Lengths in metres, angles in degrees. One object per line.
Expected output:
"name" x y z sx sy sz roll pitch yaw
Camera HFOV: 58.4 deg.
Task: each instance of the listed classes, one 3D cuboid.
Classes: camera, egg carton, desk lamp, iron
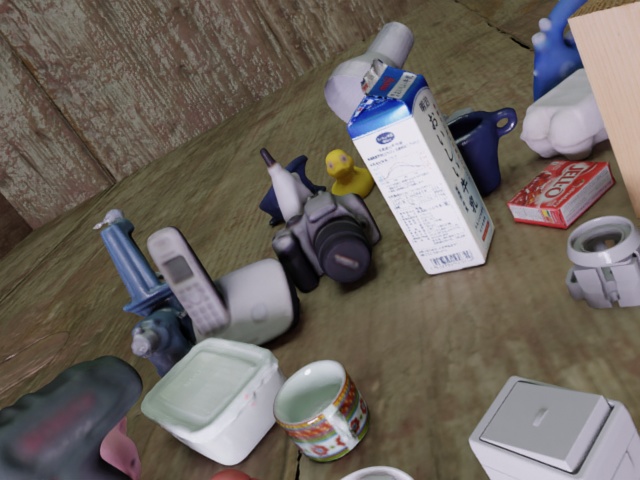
"camera" 0.007 0.003 0.759 0.143 0.101 0.136 -30 22 5
"egg carton" 0.332 -0.162 0.715 0.150 0.069 0.107 -37 23 -11
"desk lamp" 0.128 -0.233 0.942 0.117 0.214 0.203 -2 37 51
"iron" 0.383 -0.302 0.845 0.259 0.142 0.118 -39 23 -16

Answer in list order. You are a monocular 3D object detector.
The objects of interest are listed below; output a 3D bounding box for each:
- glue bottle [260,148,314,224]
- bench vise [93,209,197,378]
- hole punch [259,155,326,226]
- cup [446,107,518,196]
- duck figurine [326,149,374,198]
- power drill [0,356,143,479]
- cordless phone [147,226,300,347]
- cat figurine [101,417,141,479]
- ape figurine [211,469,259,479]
"glue bottle" -0.041 -0.066 0.870 0.037 0.173 0.078 -18 26 31
"bench vise" -0.221 0.063 0.776 0.121 0.220 0.207 -35 22 -7
"hole punch" -0.062 -0.093 1.064 0.100 0.091 0.109 -9 32 44
"cup" 0.207 -0.111 0.740 0.117 0.095 0.091 -25 23 17
"duck figurine" 0.042 -0.117 0.983 0.077 0.086 0.104 -27 23 12
"power drill" -0.197 0.214 0.443 0.075 0.209 0.230 -16 27 34
"cordless phone" -0.120 0.051 0.713 0.147 0.185 0.094 -26 23 16
"cat figurine" -0.213 0.237 0.537 0.128 0.118 0.067 -43 24 -24
"ape figurine" -0.050 0.206 0.420 0.076 0.092 0.078 -20 25 27
